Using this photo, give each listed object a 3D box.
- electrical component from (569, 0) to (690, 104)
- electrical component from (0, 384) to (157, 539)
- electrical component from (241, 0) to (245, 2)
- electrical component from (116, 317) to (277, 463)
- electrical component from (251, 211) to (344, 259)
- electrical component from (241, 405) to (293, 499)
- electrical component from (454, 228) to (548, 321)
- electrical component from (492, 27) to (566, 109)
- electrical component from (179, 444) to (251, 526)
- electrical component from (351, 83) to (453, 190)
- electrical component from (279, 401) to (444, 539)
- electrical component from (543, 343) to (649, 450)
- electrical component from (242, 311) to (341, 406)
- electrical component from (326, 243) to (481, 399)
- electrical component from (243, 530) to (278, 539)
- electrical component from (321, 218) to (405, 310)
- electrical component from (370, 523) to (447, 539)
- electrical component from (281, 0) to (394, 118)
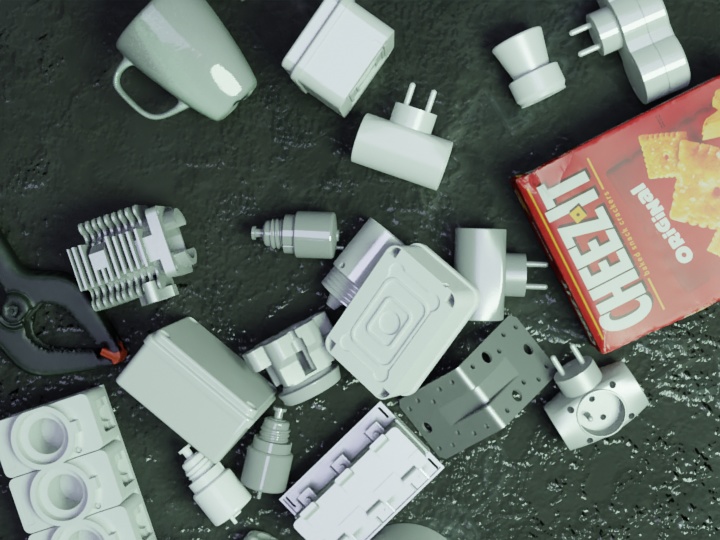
[{"bbox_3d":[0.211,-0.201,0.889,0.074,0.052,0.138,-23,90,5],"label":"electrical component"},{"bbox_3d":[-0.248,0.187,0.932,0.089,0.062,0.150,-19,91,4],"label":"electrical component"},{"bbox_3d":[-0.119,-0.267,0.915,0.040,0.040,0.078,-17,90,4],"label":"electrical component"},{"bbox_3d":[-0.133,0.097,0.897,0.109,0.109,0.056,39,97,2],"label":"electrical component"},{"bbox_3d":[-0.053,-0.031,0.920,0.078,0.040,0.040,2,92,5],"label":"electrical component"},{"bbox_3d":[-0.077,0.156,0.929,0.040,0.040,0.078,13,93,3],"label":"electrical component"},{"bbox_3d":[0.119,0.004,0.908,0.079,0.044,0.077,2,92,4],"label":"electrical component"},{"bbox_3d":[0.142,-0.169,0.899,0.045,0.045,0.055,-25,91,5],"label":"electrical component"},{"bbox_3d":[-0.129,0.185,0.934,0.040,0.040,0.078,-39,89,5],"label":"electrical component"},{"bbox_3d":[0.041,-0.117,0.906,0.077,0.043,0.079,19,98,5],"label":"electrical component"},{"bbox_3d":[0.001,0.183,0.911,0.121,0.063,0.078,-44,89,2],"label":"electrical component"},{"bbox_3d":[0.189,0.099,0.903,0.077,0.044,0.079,-32,101,5],"label":"electrical component"},{"bbox_3d":[-0.052,0.078,0.915,0.078,0.058,0.057,-29,94,-19],"label":"electrical component"},{"bbox_3d":[0.037,0.042,0.885,0.078,0.057,0.113,42,110,22],"label":"electrical component"},{"bbox_3d":[-0.094,0.261,0.938,0.035,0.035,0.061,23,96,3],"label":"electrical component"},{"bbox_3d":[0.000,0.000,0.916,0.043,0.043,0.081,39,94,2],"label":"electrical component"},{"bbox_3d":[0.038,0.277,0.916,0.108,0.060,0.108,0,92,4],"label":"electrical component"},{"bbox_3d":[-0.017,-0.174,0.876,0.057,0.113,0.078,35,94,-1],"label":"electrical component"}]
